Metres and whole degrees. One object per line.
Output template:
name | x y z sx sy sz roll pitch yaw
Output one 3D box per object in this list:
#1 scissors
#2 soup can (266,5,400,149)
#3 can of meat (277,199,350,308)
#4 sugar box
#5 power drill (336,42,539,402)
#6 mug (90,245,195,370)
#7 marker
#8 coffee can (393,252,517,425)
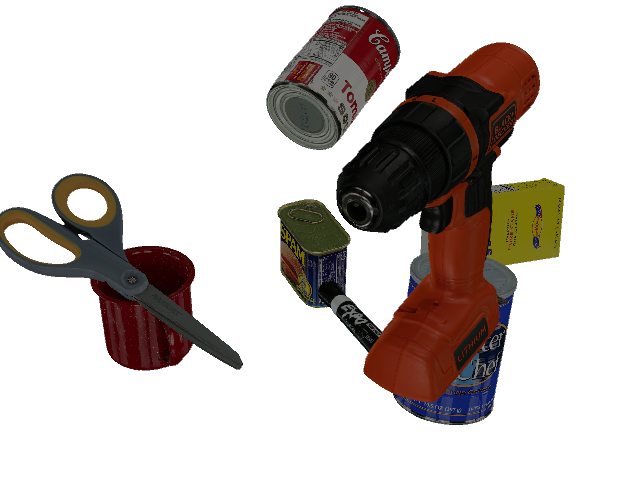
scissors | -0.126 0.013 0.734 0.202 0.096 0.016 22 -36 9
soup can | 0.010 -0.129 0.846 0.069 0.068 0.102 0 44 44
can of meat | -0.009 0.016 1.214 0.057 0.084 0.102 -15 39 -20
sugar box | 0.203 -0.017 1.255 0.175 0.093 0.048 -9 19 -27
power drill | 0.065 -0.001 0.606 0.057 0.188 0.184 23 40 26
mug | -0.151 0.069 0.962 0.093 0.081 0.117 -19 37 -27
marker | 0.028 0.062 0.816 0.020 0.020 0.121 0 23 -25
coffee can | 0.130 0.094 1.046 0.103 0.140 0.103 5 23 -2
